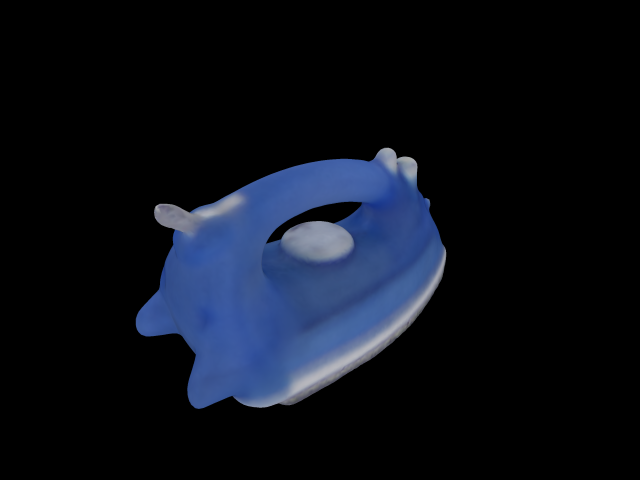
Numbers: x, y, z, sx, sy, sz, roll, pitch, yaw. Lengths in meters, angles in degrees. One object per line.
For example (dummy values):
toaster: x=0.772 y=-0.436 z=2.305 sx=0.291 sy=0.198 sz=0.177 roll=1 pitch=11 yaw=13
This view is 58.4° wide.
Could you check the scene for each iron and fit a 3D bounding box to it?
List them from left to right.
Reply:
iron: x=0.004 y=0.001 z=0.400 sx=0.259 sy=0.141 sz=0.118 roll=-24 pitch=41 yaw=-31
